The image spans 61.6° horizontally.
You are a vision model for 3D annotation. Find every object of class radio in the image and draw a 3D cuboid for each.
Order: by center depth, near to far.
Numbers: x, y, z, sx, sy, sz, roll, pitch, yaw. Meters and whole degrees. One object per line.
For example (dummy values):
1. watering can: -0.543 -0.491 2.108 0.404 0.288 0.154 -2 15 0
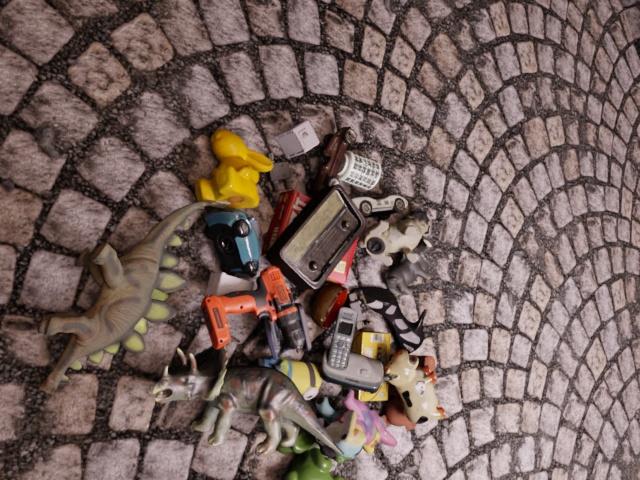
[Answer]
1. radio: -0.002 -0.004 1.209 0.131 0.073 0.229 49 64 -20

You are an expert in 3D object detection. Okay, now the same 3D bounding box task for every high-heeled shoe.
1. high-heeled shoe: 0.173 0.214 1.422 0.249 0.086 0.145 20 109 -13

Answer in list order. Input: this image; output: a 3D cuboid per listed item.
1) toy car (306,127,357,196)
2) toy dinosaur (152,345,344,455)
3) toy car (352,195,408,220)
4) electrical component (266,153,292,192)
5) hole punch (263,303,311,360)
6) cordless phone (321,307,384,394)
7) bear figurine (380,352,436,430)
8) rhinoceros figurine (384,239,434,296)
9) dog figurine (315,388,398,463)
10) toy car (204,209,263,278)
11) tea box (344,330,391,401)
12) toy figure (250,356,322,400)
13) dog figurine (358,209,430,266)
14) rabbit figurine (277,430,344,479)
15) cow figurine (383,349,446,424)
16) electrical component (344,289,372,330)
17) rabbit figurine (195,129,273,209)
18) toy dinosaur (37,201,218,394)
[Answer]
1. toy car: 0.026 -0.195 1.320 0.053 0.089 0.202 30 72 -34
2. toy dinosaur: -0.133 0.321 1.098 0.405 0.131 0.192 12 89 -13
3. toy car: 0.141 -0.084 1.398 0.202 0.073 0.056 -7 78 -35
4. electrical component: -0.097 -0.162 1.274 0.063 0.021 0.094 -15 94 -34
5. hole punch: -0.084 0.200 1.201 0.092 0.116 0.142 -16 91 -19
6. cordless phone: 0.086 0.260 1.275 0.147 0.088 0.184 14 71 1
7. bear figurine: 0.218 0.392 1.389 0.120 0.132 0.196 11 74 -7
8. rhinoceros figurine: 0.245 0.072 1.467 0.190 0.073 0.112 -40 98 -28
9. dog figurine: 0.091 0.452 1.242 0.219 0.108 0.192 47 25 -28
10. toy car: -0.170 -0.002 1.166 0.103 0.109 0.161 -42 119 -48
11. tea box: 0.120 0.316 1.358 0.098 0.068 0.169 11 81 -32
12. toy figure: -0.075 0.306 1.218 0.180 0.082 0.089 27 73 -27
13. dog figurine: 0.202 -0.020 1.442 0.190 0.172 0.121 -52 149 -64
14. rabbit figurine: -0.025 0.497 1.237 0.159 0.121 0.170 32 51 -22
15. cow figurine: 0.219 0.354 1.304 0.127 0.085 0.194 -19 101 -7
16. electrical component: 0.093 0.175 1.340 0.045 0.078 0.102 -16 91 -10
17. rabbit figurine: -0.183 -0.160 1.164 0.162 0.122 0.173 1 67 -37
18. toy dinosaur: -0.367 0.087 1.024 0.198 0.105 0.471 40 75 -34
